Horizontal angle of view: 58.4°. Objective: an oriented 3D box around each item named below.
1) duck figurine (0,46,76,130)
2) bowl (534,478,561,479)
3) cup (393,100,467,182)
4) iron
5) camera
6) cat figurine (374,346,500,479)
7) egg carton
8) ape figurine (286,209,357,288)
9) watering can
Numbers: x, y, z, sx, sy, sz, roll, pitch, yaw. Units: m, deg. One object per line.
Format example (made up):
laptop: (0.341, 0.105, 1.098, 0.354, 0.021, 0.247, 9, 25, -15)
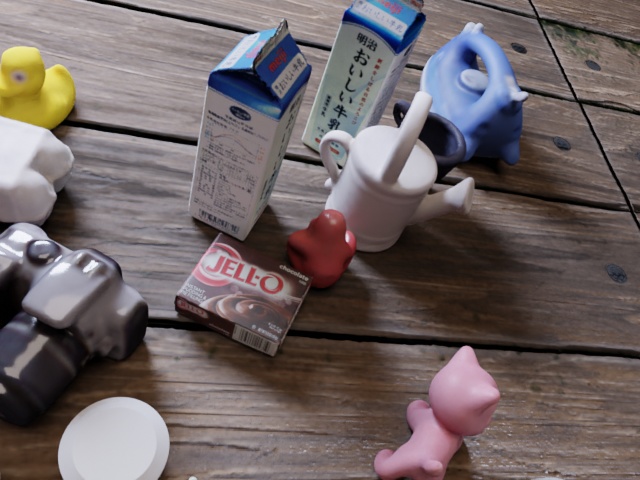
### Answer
duck figurine: (-0.320, -0.174, 0.631, 0.077, 0.086, 0.105, 35, 51, 8)
bowl: (0.196, 0.294, 0.479, 0.168, 0.074, 0.167, 10, 52, -13)
cup: (0.120, -0.113, 0.739, 0.092, 0.095, 0.117, -21, 64, -31)
iron: (0.224, -0.234, 0.836, 0.119, 0.141, 0.258, 1, 55, -19)
camera: (-0.235, 0.069, 0.473, 0.143, 0.100, 0.137, 29, 51, 2)
cat figurine: (0.117, 0.165, 0.518, 0.067, 0.117, 0.128, 35, 51, 8)
egg carton: (-0.328, -0.070, 0.562, 0.150, 0.069, 0.107, 14, 51, -9)
ape figurine: (0.006, 0.002, 0.614, 0.078, 0.092, 0.076, 15, 51, -9)
watering can: (0.086, -0.078, 0.637, 0.173, 0.194, 0.101, 11, 52, -12)
